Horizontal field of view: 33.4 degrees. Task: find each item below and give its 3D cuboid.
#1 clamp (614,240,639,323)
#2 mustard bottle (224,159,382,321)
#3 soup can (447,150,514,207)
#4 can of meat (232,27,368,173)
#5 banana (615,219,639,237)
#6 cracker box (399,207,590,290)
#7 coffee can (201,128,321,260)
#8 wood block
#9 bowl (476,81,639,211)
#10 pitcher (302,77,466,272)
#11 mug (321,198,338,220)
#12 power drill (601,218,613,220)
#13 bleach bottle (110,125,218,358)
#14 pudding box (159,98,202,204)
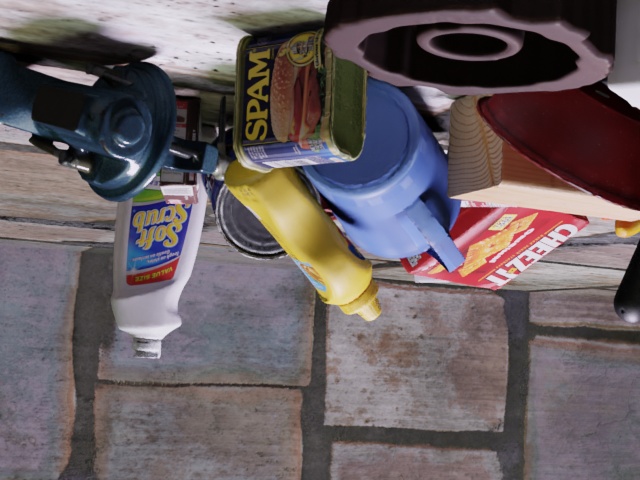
[{"bbox_3d":[0.281,-0.056,0.780,0.036,0.210,0.164,27,-142,34],"label":"clamp"},{"bbox_3d":[-0.006,0.001,0.964,0.191,0.058,0.096,51,174,-20],"label":"mustard bottle"},{"bbox_3d":[0.191,-0.069,1.153,0.102,0.068,0.068,1,173,19],"label":"soup can"},{"bbox_3d":[-0.013,-0.104,0.789,0.084,0.102,0.057,-2,171,31],"label":"can of meat"},{"bbox_3d":[0.411,-0.032,1.254,0.197,0.070,0.037,1,133,-29],"label":"banana"},{"bbox_3d":[0.212,-0.014,1.314,0.164,0.072,0.213,-39,150,28],"label":"cracker box"},{"bbox_3d":[-0.062,-0.051,1.074,0.102,0.103,0.140,5,-162,-13],"label":"coffee can"},{"bbox_3d":[0.228,-0.075,0.964,0.205,0.091,0.090,6,172,-23],"label":"wood block"},{"bbox_3d":[0.203,-0.089,0.818,0.162,0.055,0.162,24,-157,-11],"label":"bowl"},{"bbox_3d":[0.064,-0.058,1.002,0.149,0.145,0.242,6,172,14],"label":"pitcher"},{"bbox_3d":[0.000,-0.068,1.203,0.117,0.081,0.093,2,174,15],"label":"mug"},{"bbox_3d":[0.405,-0.055,1.132,0.188,0.057,0.184,2,-169,34],"label":"power drill"},{"bbox_3d":[-0.169,0.001,1.148,0.102,0.251,0.068,4,174,-11],"label":"bleach bottle"},{"bbox_3d":[-0.138,-0.087,1.067,0.039,0.090,0.113,2,173,-7],"label":"pudding box"}]
